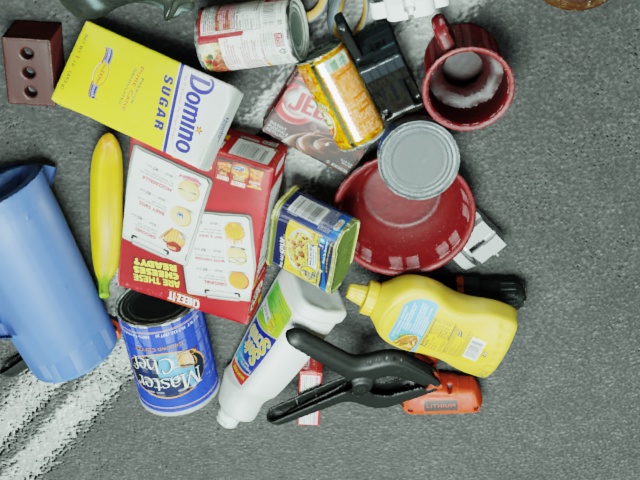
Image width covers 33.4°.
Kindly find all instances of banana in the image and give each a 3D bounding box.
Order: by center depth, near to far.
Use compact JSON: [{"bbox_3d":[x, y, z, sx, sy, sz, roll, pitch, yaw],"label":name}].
[{"bbox_3d":[-0.241,-0.035,1.217,0.037,0.070,0.198,-6,115,-22],"label":"banana"}]

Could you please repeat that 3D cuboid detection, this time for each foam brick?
[{"bbox_3d":[-0.302,-0.187,1.129,0.053,0.051,0.078,3,123,0],"label":"foam brick"}]

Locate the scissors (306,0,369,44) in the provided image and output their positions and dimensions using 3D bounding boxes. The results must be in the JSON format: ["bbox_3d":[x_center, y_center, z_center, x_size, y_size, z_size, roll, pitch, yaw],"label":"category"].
[{"bbox_3d":[0.015,-0.293,1.068,0.096,0.016,0.202,3,123,0],"label":"scissors"}]

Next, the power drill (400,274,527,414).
[{"bbox_3d":[0.161,0.126,1.313,0.184,0.057,0.188,-2,120,8],"label":"power drill"}]

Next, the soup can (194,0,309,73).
[{"bbox_3d":[-0.069,-0.209,1.085,0.102,0.068,0.068,-4,123,17],"label":"soup can"}]

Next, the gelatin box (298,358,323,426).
[{"bbox_3d":[-0.012,0.177,1.341,0.030,0.073,0.089,2,123,0],"label":"gelatin box"}]

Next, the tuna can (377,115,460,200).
[{"bbox_3d":[0.103,-0.088,1.122,0.086,0.033,0.086,0,110,0],"label":"tuna can"}]

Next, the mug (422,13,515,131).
[{"bbox_3d":[0.144,-0.181,1.096,0.093,0.081,0.117,-26,119,18],"label":"mug"}]

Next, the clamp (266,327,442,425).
[{"bbox_3d":[0.039,0.171,1.273,0.209,0.036,0.165,7,134,-17],"label":"clamp"}]

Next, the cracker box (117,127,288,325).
[{"bbox_3d":[-0.134,-0.027,1.200,0.164,0.072,0.214,17,124,8],"label":"cracker box"}]

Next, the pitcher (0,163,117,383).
[{"bbox_3d":[-0.336,0.046,1.213,0.149,0.145,0.243,-18,115,9],"label":"pitcher"}]

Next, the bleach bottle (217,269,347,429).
[{"bbox_3d":[-0.061,0.144,1.305,0.068,0.102,0.251,12,124,-30],"label":"bleach bottle"}]

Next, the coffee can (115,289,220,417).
[{"bbox_3d":[-0.184,0.129,1.299,0.103,0.103,0.140,-5,123,5],"label":"coffee can"}]

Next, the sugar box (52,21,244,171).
[{"bbox_3d":[-0.178,-0.148,1.102,0.176,0.048,0.093,24,92,10],"label":"sugar box"}]

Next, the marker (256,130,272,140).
[{"bbox_3d":[-0.064,-0.070,1.214,0.020,0.020,0.121,2,123,1],"label":"marker"}]

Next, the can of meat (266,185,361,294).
[{"bbox_3d":[-0.008,0.001,1.181,0.084,0.057,0.102,27,138,17],"label":"can of meat"}]

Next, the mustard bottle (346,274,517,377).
[{"bbox_3d":[0.122,0.089,1.226,0.191,0.058,0.096,19,129,-4],"label":"mustard bottle"}]

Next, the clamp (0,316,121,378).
[{"bbox_3d":[-0.337,0.109,1.331,0.171,0.039,0.120,-13,126,3],"label":"clamp"}]

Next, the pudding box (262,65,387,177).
[{"bbox_3d":[0.007,-0.135,1.157,0.113,0.039,0.090,26,119,-15],"label":"pudding box"}]

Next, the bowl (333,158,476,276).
[{"bbox_3d":[0.094,-0.039,1.206,0.162,0.055,0.162,1,123,2],"label":"bowl"}]
